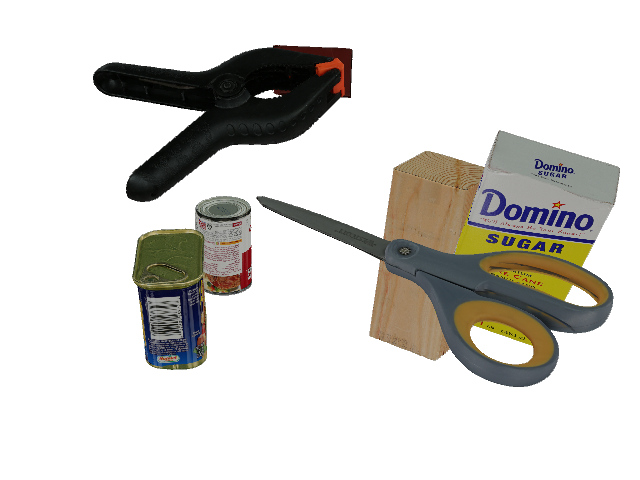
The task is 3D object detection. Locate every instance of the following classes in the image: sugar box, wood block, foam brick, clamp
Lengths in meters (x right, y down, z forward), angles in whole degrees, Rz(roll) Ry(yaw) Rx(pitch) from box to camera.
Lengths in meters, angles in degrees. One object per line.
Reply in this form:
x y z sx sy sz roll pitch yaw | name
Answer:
0.152 0.004 0.810 0.093 0.048 0.176 18 -38 6 | sugar box
0.125 0.016 1.203 0.090 0.206 0.090 19 26 26 | wood block
-0.009 -0.177 1.118 0.078 0.051 0.053 1 11 -10 | foam brick
-0.071 -0.098 0.728 0.171 0.120 0.039 -22 -29 -17 | clamp

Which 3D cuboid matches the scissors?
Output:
0.045 0.023 0.547 0.202 0.016 0.096 11 42 16 | scissors

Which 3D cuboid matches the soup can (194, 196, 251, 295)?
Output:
-0.117 0.006 1.286 0.068 0.102 0.068 1 26 -1 | soup can

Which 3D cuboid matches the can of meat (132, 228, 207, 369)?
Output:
-0.124 0.049 0.903 0.057 0.084 0.102 -3 26 -4 | can of meat
